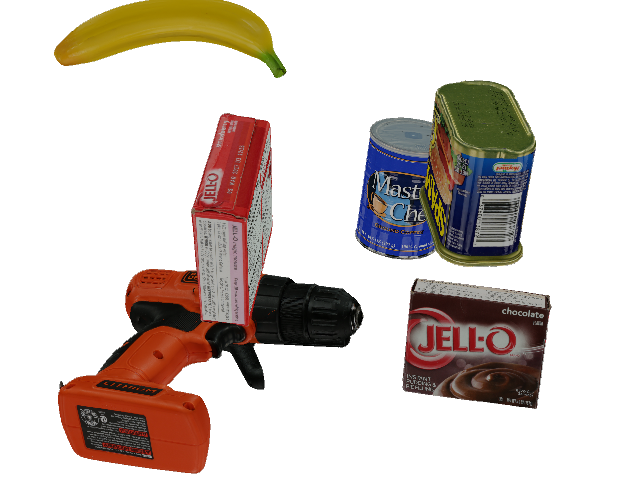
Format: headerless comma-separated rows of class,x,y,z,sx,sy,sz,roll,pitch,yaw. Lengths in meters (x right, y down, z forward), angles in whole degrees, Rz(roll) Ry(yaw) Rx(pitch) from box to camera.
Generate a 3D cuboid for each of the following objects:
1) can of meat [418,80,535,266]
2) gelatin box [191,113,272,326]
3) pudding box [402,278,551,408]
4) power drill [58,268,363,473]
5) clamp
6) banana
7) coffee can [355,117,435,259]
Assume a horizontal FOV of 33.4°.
can of meat,0.101,-0.046,0.693,0.057,0.084,0.102,0,34,-6
gelatin box,-0.046,-0.010,0.565,0.030,0.073,0.089,7,-42,4
pudding box,0.126,0.083,0.872,0.113,0.090,0.039,6,21,8
power drill,-0.079,0.081,0.740,0.185,0.057,0.187,2,27,19
clamp,-0.093,0.112,1.237,0.210,0.036,0.164,14,22,29
banana,-0.127,-0.179,0.921,0.197,0.069,0.037,2,-33,-3
coffee can,0.101,-0.063,1.275,0.102,0.140,0.103,6,28,-3
